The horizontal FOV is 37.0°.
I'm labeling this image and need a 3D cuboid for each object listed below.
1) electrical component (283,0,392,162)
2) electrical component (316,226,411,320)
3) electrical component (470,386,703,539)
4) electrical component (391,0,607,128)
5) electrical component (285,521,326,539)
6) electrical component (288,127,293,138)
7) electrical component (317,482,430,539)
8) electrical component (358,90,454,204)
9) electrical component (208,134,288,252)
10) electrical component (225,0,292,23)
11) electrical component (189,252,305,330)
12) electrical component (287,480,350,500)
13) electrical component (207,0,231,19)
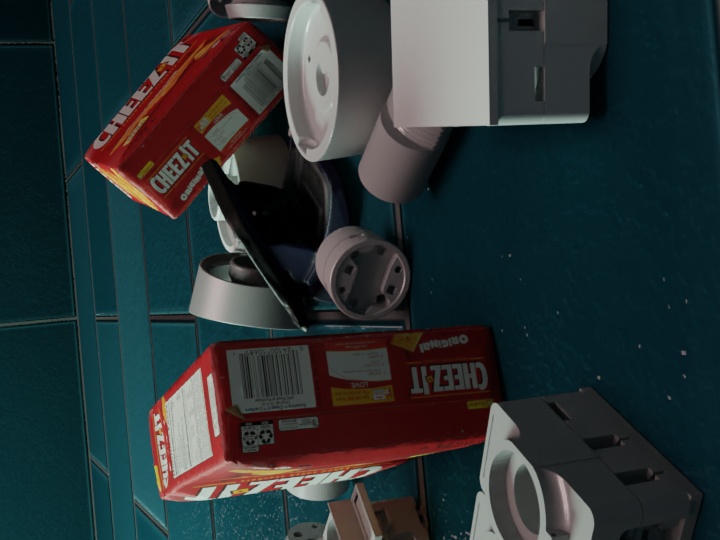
[{"bbox_3d":[-0.005,-0.125,0.694,0.108,0.060,0.108,175,90,-69],"label":"electrical component"},{"bbox_3d":[0.000,0.000,0.719,0.047,0.055,0.055,-136,46,-65],"label":"electrical component"},{"bbox_3d":[0.091,0.144,0.500,0.089,0.062,0.150,-130,40,-57],"label":"electrical component"},{"bbox_3d":[0.062,-0.163,0.511,0.105,0.060,0.186,-162,69,-68],"label":"electrical component"},{"bbox_3d":[-0.041,0.243,0.891,0.045,0.045,0.055,-134,45,-59],"label":"electrical component"},{"bbox_3d":[-0.030,-0.130,0.788,0.044,0.044,0.065,-179,89,-69],"label":"electrical component"},{"bbox_3d":[0.010,0.180,0.717,0.081,0.064,0.042,105,151,-42],"label":"electrical component"},{"bbox_3d":[0.030,-0.081,0.636,0.081,0.043,0.043,115,144,-52],"label":"electrical component"},{"bbox_3d":[-0.101,-0.066,0.956,0.108,0.060,0.108,176,90,-69],"label":"electrical component"},{"bbox_3d":[-0.080,-0.231,0.873,0.078,0.058,0.057,-156,66,-66],"label":"electrical component"},{"bbox_3d":[-0.093,0.023,0.910,0.099,0.099,0.064,-138,53,-61],"label":"electrical component"},{"bbox_3d":[-0.049,0.150,0.880,0.138,0.052,0.073,-136,45,-60],"label":"electrical component"},{"bbox_3d":[-0.122,-0.287,0.988,0.079,0.043,0.077,115,144,-51],"label":"electrical component"}]
